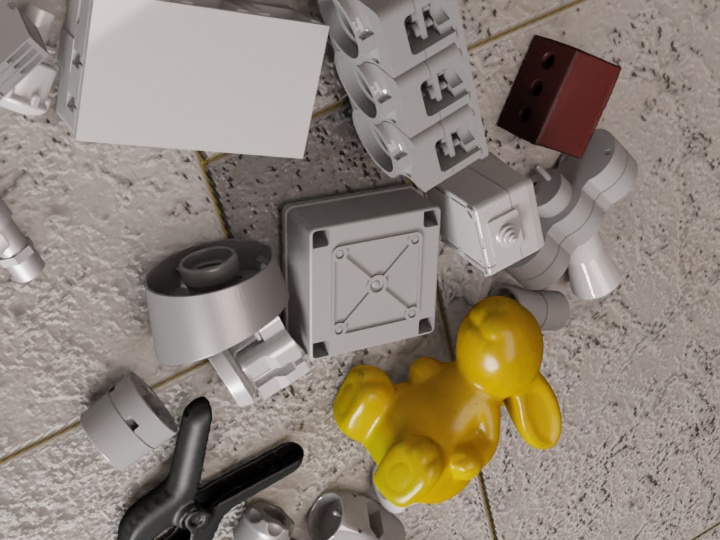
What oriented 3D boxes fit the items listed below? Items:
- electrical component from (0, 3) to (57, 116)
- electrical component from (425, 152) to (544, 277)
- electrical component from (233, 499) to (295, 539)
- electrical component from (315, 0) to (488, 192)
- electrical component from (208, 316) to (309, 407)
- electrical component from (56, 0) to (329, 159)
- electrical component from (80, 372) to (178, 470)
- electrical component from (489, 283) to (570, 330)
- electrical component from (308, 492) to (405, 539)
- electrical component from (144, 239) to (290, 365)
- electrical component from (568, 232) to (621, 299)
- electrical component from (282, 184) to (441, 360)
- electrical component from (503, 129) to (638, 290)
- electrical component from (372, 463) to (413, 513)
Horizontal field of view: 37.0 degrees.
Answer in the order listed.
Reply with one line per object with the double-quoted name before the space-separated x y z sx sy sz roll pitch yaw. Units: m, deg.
"electrical component" -0.200 -0.126 0.637 0.048 0.048 0.062 19 96 -35
"electrical component" 0.098 -0.044 0.809 0.061 0.096 0.061 -27 124 -15
"electrical component" -0.084 0.222 0.872 0.043 0.043 0.062 23 102 -35
"electrical component" 0.024 -0.135 0.709 0.062 0.089 0.150 -32 138 -12
"electrical component" -0.078 0.063 0.787 0.057 0.058 0.078 -33 142 -10
"electrical component" -0.107 -0.126 0.676 0.150 0.062 0.089 1 113 -30
"electrical component" -0.165 0.109 0.765 0.047 0.055 0.055 -38 126 -3
"electrical component" 0.145 0.034 0.909 0.065 0.044 0.044 2 112 -35
"electrical component" 0.000 0.234 0.904 0.043 0.079 0.077 -37 132 27
"electrical component" -0.098 0.021 0.734 0.099 0.099 0.064 -20 115 -20
"electrical component" 0.191 -0.013 0.912 0.044 0.044 0.065 -35 121 -10
"electrical component" 0.000 0.000 0.801 0.109 0.056 0.108 -11 118 -24
"electrical component" 0.156 -0.057 0.863 0.074 0.052 0.138 36 93 -36
"electrical component" 0.045 0.179 0.923 0.062 0.048 0.048 -7 117 -37
